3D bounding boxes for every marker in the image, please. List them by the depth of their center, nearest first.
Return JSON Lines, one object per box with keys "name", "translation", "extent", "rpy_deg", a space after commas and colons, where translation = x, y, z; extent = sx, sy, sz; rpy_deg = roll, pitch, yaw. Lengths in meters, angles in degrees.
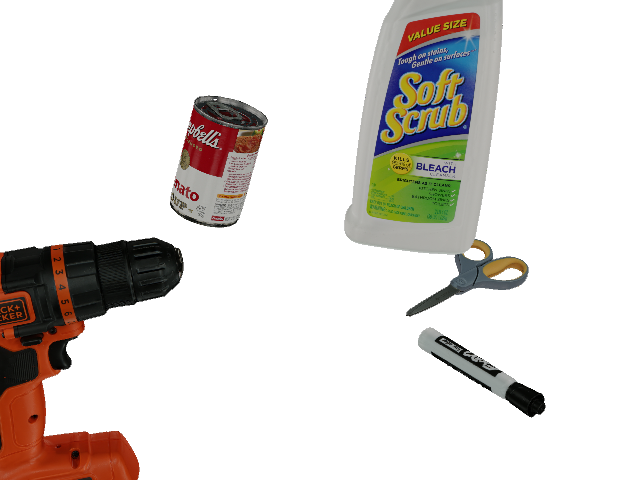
{"name": "marker", "translation": [0.121, 0.099, 0.803], "extent": [0.020, 0.020, 0.121], "rpy_deg": [0, 21, -41]}

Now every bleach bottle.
{"name": "bleach bottle", "translation": [0.074, -0.117, 0.752], "extent": [0.102, 0.251, 0.068], "rpy_deg": [7, 26, 10]}

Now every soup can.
{"name": "soup can", "translation": [-0.094, -0.072, 0.970], "extent": [0.068, 0.102, 0.068], "rpy_deg": [15, 24, -7]}

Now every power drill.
{"name": "power drill", "translation": [-0.175, 0.090, 0.725], "extent": [0.184, 0.188, 0.057], "rpy_deg": [-9, 26, -7]}

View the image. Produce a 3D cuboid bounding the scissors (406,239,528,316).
{"name": "scissors", "translation": [0.152, 0.039, 1.223], "extent": [0.201, 0.016, 0.096], "rpy_deg": [-10, 40, -33]}
